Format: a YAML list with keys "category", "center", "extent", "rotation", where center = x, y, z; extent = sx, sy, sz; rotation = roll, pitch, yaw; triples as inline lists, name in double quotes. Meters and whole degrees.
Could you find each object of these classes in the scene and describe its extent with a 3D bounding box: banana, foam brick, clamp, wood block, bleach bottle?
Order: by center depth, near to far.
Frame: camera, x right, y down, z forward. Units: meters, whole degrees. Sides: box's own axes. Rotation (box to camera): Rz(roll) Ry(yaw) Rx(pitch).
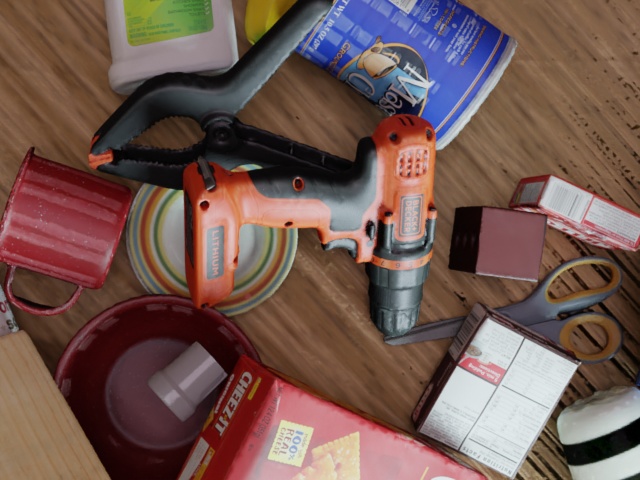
- category: "wood block"
  center: [-0.205, 0.177, 0.731]
  extent: [0.090, 0.091, 0.206]
  rotation: [-16, 63, -43]
- category: "clamp"
  center: [-0.065, -0.079, 0.789]
  extent: [0.210, 0.036, 0.164]
  rotation: [-18, 124, 8]
- category: "bleach bottle"
  center: [-0.129, -0.243, 0.809]
  extent: [0.102, 0.068, 0.251]
  rotation: [-10, 89, -6]
- category: "banana"
  center: [-0.005, -0.217, 0.823]
  extent: [0.197, 0.070, 0.037]
  rotation: [-58, 137, -11]
- category: "foam brick"
  center: [0.137, 0.003, 0.830]
  extent: [0.051, 0.078, 0.053]
  rotation: [8, 89, -8]

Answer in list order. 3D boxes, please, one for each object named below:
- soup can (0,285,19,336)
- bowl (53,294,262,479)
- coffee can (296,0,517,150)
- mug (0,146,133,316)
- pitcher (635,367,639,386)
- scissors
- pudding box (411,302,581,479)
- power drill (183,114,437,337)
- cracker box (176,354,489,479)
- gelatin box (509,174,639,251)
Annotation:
- category: "soup can"
  center: [-0.272, 0.037, 0.788]
  extent: [0.068, 0.068, 0.102]
  rotation: [-23, 93, -6]
- category: "bowl"
  center: [-0.121, 0.121, 0.811]
  extent: [0.162, 0.055, 0.162]
  rotation: [0, 90, -7]
- category: "coffee can"
  center: [0.062, -0.149, 0.809]
  extent: [0.140, 0.103, 0.103]
  rotation: [34, 86, -5]
- category: "mug"
  center: [-0.192, -0.001, 0.786]
  extent: [0.081, 0.093, 0.117]
  rotation: [19, 79, -12]
- category: "pitcher"
  center: [0.322, 0.009, 0.822]
  extent: [0.145, 0.149, 0.243]
  rotation: [8, 86, -2]
- category: "scissors"
  center: [0.160, 0.079, 0.864]
  extent: [0.201, 0.016, 0.096]
  rotation: [-25, 93, -6]
- category: "pudding box"
  center: [0.138, 0.119, 0.841]
  extent: [0.090, 0.039, 0.113]
  rotation: [28, 100, -8]
- category: "power drill"
  center: [-0.005, 0.001, 0.790]
  extent: [0.187, 0.057, 0.184]
  rotation: [-7, 119, -15]
- category: "cracker box"
  center: [0.000, 0.202, 0.782]
  extent: [0.213, 0.072, 0.164]
  rotation: [30, 87, -28]
- category: "gelatin box"
  center: [0.202, -0.020, 0.840]
  extent: [0.089, 0.073, 0.030]
  rotation: [24, 88, -7]
